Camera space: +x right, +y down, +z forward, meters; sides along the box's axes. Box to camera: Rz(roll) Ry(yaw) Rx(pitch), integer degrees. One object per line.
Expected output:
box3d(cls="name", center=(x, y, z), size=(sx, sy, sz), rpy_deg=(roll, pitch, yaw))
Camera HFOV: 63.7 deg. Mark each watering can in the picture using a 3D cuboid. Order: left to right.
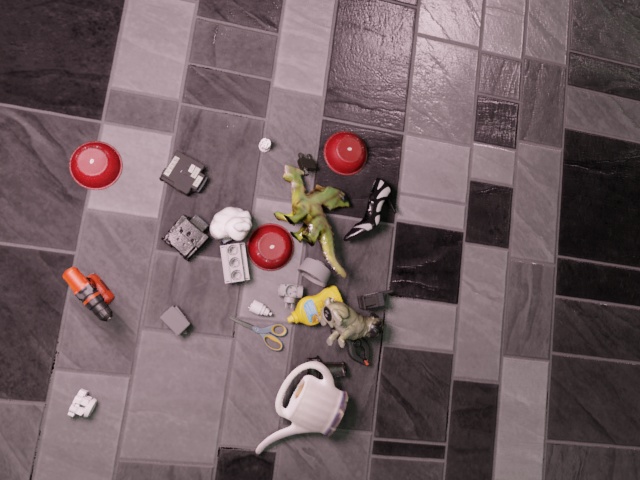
box3d(cls="watering can", center=(-0.047, 0.560, 1.649), size=(0.224, 0.104, 0.347), rpy_deg=(27, 92, -7))

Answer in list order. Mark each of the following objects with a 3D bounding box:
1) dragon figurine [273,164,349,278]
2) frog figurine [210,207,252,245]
box3d(cls="dragon figurine", center=(0.005, -0.087, 1.728), size=(0.411, 0.120, 0.246), rpy_deg=(45, 67, 3))
box3d(cls="frog figurine", center=(-0.283, -0.050, 1.639), size=(0.138, 0.158, 0.123), rpy_deg=(-18, 87, -13))
